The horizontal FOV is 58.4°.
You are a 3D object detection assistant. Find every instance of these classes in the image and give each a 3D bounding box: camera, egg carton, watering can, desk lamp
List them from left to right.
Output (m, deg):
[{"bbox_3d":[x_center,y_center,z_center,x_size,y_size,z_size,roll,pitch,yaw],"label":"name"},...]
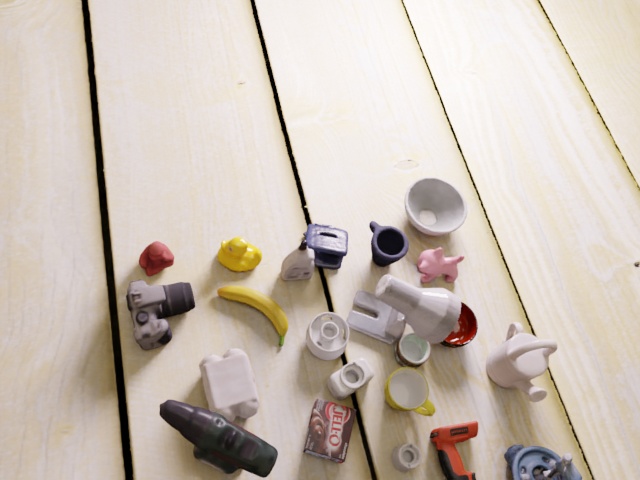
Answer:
[{"bbox_3d":[-0.339,0.146,1.235,0.137,0.101,0.143,-12,66,-16],"label":"camera"},{"bbox_3d":[-0.188,0.305,1.200,0.107,0.069,0.150,-14,67,-16],"label":"egg carton"},{"bbox_3d":[0.180,0.156,1.260,0.203,0.213,0.118,21,62,1],"label":"desk lamp"},{"bbox_3d":[0.456,0.266,1.265,0.101,0.194,0.172,-21,69,-19],"label":"watering can"}]

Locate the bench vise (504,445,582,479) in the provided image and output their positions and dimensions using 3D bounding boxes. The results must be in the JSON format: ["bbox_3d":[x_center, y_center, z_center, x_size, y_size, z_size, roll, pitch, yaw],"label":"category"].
[{"bbox_3d":[0.477,0.498,1.138,0.122,0.219,0.207,-34,74,-23],"label":"bench vise"}]

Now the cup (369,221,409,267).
[{"bbox_3d":[0.151,0.015,1.393,0.092,0.095,0.117,-33,73,-23],"label":"cup"}]

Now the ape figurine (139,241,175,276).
[{"bbox_3d":[-0.368,0.033,1.292,0.078,0.092,0.076,10,62,-5],"label":"ape figurine"}]

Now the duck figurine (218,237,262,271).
[{"bbox_3d":[-0.185,0.025,1.333,0.104,0.086,0.077,9,62,-5],"label":"duck figurine"}]

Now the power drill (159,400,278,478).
[{"bbox_3d":[-0.193,0.381,1.082,0.229,0.208,0.076,24,62,3],"label":"power drill"}]

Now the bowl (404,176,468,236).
[{"bbox_3d":[0.289,-0.075,1.474,0.167,0.074,0.167,4,63,-8],"label":"bowl"}]

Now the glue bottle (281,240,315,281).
[{"bbox_3d":[-0.045,0.043,1.299,0.078,0.173,0.037,-3,64,-11],"label":"glue bottle"}]

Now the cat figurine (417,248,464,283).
[{"bbox_3d":[0.286,0.055,1.384,0.128,0.117,0.067,-4,64,-12],"label":"cat figurine"}]

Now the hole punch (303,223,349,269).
[{"bbox_3d":[0.013,0.005,1.375,0.108,0.091,0.101,10,62,-5],"label":"hole punch"}]
